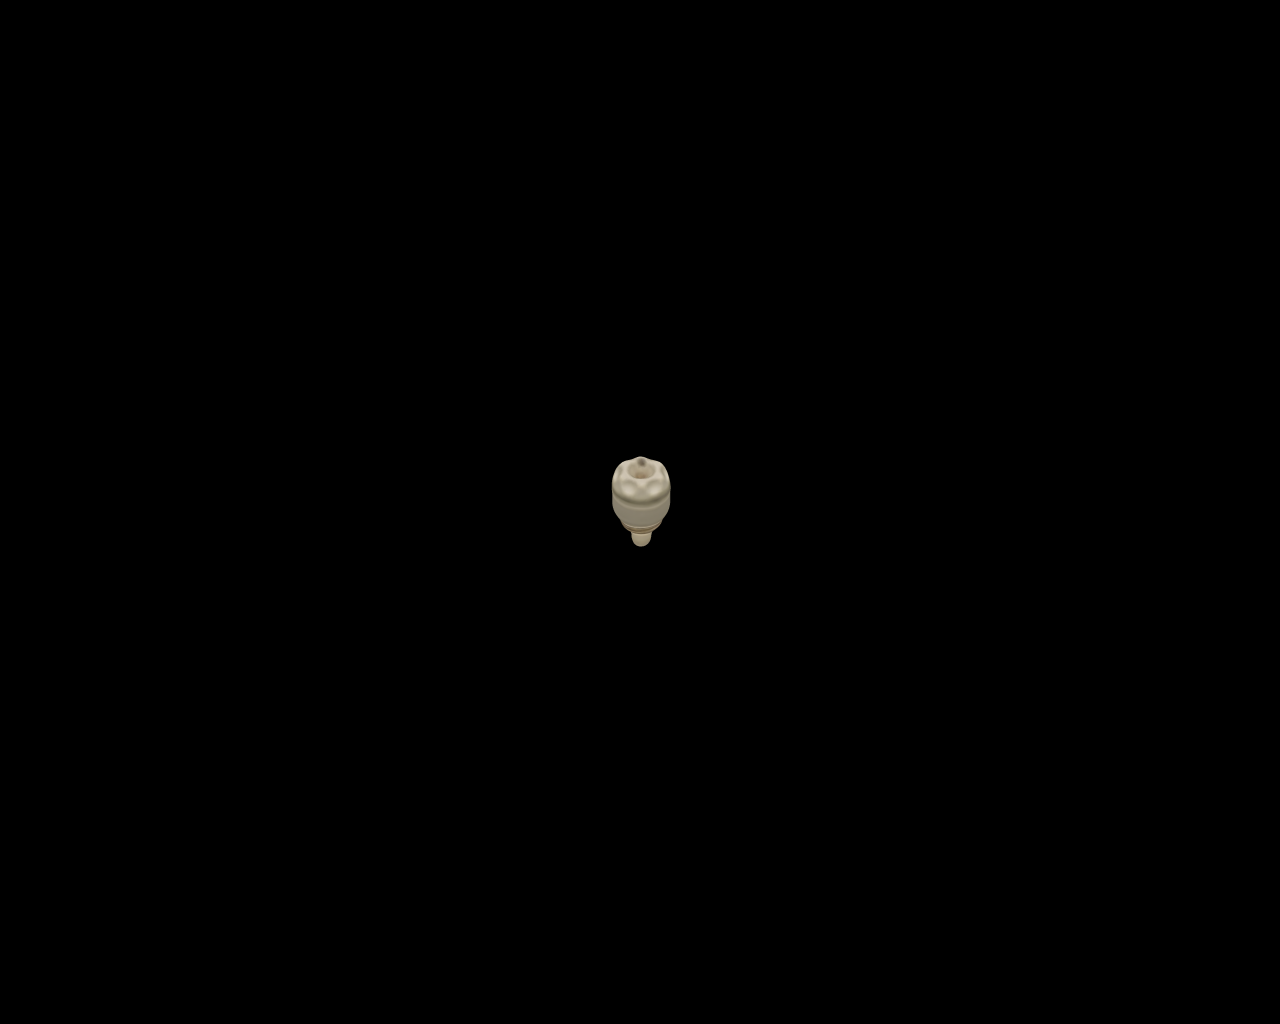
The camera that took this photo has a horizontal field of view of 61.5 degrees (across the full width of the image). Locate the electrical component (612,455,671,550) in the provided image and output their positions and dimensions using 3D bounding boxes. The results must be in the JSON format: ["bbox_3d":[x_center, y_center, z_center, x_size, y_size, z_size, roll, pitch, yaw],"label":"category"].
[{"bbox_3d":[0.001,-0.003,0.650,0.035,0.061,0.035,0,42,0],"label":"electrical component"}]
